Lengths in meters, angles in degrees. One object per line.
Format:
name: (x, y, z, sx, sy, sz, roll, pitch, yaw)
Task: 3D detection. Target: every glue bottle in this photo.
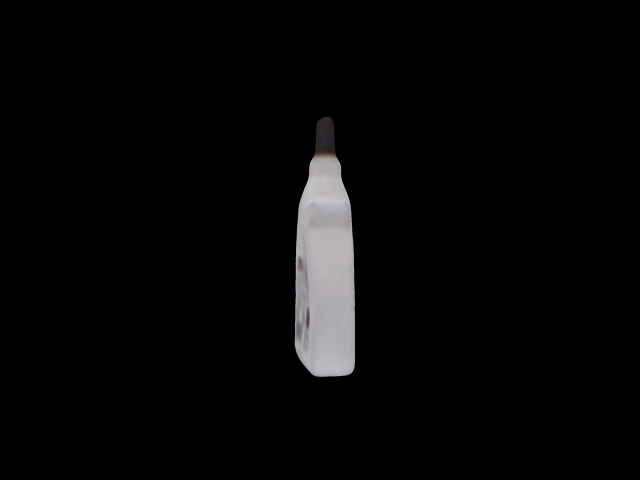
glue bottle: (0.004, 0.001, 0.400, 0.037, 0.173, 0.078, -1, 4, -11)
